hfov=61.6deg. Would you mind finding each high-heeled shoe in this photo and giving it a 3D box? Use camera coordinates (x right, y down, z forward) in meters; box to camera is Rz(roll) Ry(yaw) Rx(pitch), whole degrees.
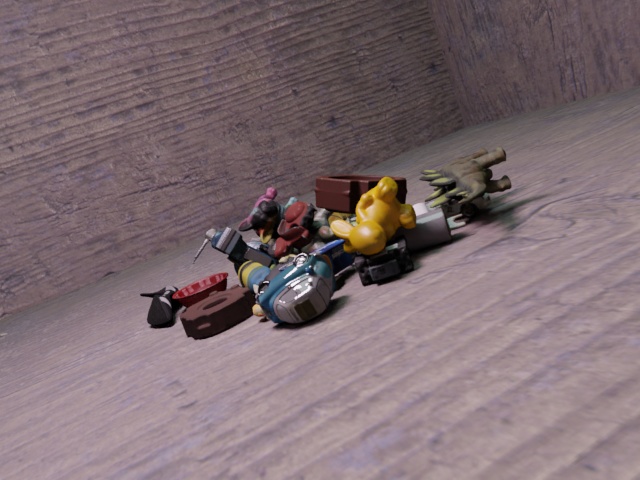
[{"bbox_3d":[-0.404,0.185,1.486,0.145,0.086,0.249,9,11,-36],"label":"high-heeled shoe"}]

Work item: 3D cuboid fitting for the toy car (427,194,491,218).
[{"bbox_3d":[0.333,-0.081,1.369,0.202,0.056,0.073,-12,13,36],"label":"toy car"}]

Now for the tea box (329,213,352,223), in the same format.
[{"bbox_3d":[0.025,-0.062,1.706,0.169,0.068,0.098,-36,-3,38],"label":"tea box"}]

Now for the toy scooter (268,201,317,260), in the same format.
[{"bbox_3d":[-0.055,-0.031,1.377,0.135,0.075,0.184,-17,40,51],"label":"toy scooter"}]

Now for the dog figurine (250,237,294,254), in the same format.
[{"bbox_3d":[-0.117,-0.017,1.712,0.172,0.121,0.190,-24,8,17],"label":"dog figurine"}]

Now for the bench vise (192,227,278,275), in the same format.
[{"bbox_3d":[-0.210,0.050,1.476,0.224,0.129,0.240,16,-15,3],"label":"bench vise"}]

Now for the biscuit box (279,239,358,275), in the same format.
[{"bbox_3d":[0.003,0.054,1.178,0.059,0.062,0.202,-12,10,41],"label":"biscuit box"}]

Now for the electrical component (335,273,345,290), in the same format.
[{"bbox_3d":[0.017,0.097,1.163,0.063,0.021,0.094,-15,12,30],"label":"electrical component"}]

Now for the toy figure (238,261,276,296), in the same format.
[{"bbox_3d":[-0.143,0.095,1.297,0.082,0.089,0.180,-16,6,-18],"label":"toy figure"}]

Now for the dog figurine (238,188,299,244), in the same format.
[{"bbox_3d":[-0.153,-0.045,1.481,0.191,0.108,0.219,-61,-2,34],"label":"dog figurine"}]

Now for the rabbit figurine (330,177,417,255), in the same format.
[{"bbox_3d":[0.102,-0.032,1.113,0.162,0.121,0.173,-18,28,28],"label":"rabbit figurine"}]

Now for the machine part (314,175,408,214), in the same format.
[{"bbox_3d":[0.104,-0.117,1.363,0.201,0.087,0.201,-6,12,-38],"label":"machine part"}]

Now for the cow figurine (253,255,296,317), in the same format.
[{"bbox_3d":[-0.087,0.097,1.161,0.068,0.098,0.167,-5,17,36],"label":"cow figurine"}]

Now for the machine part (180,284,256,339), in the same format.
[{"bbox_3d":[-0.232,0.162,1.225,0.179,0.056,0.179,-20,12,4],"label":"machine part"}]

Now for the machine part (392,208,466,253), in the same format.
[{"bbox_3d":[0.204,-0.011,1.203,0.243,0.079,0.079,-18,11,16],"label":"machine part"}]

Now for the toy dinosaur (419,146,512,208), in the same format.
[{"bbox_3d":[0.342,-0.138,1.264,0.199,0.105,0.471,-19,8,6],"label":"toy dinosaur"}]

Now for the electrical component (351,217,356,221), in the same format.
[{"bbox_3d":[0.125,-0.048,1.628,0.119,0.047,0.075,-12,14,37],"label":"electrical component"}]

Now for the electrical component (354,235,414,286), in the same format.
[{"bbox_3d":[0.133,0.044,1.117,0.115,0.058,0.134,-20,10,13],"label":"electrical component"}]

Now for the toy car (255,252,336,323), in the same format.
[{"bbox_3d":[-0.037,0.104,1.024,0.162,0.109,0.103,-31,29,-7],"label":"toy car"}]

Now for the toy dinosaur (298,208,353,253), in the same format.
[{"bbox_3d":[0.000,0.001,1.462,0.192,0.131,0.405,-35,14,14],"label":"toy dinosaur"}]
